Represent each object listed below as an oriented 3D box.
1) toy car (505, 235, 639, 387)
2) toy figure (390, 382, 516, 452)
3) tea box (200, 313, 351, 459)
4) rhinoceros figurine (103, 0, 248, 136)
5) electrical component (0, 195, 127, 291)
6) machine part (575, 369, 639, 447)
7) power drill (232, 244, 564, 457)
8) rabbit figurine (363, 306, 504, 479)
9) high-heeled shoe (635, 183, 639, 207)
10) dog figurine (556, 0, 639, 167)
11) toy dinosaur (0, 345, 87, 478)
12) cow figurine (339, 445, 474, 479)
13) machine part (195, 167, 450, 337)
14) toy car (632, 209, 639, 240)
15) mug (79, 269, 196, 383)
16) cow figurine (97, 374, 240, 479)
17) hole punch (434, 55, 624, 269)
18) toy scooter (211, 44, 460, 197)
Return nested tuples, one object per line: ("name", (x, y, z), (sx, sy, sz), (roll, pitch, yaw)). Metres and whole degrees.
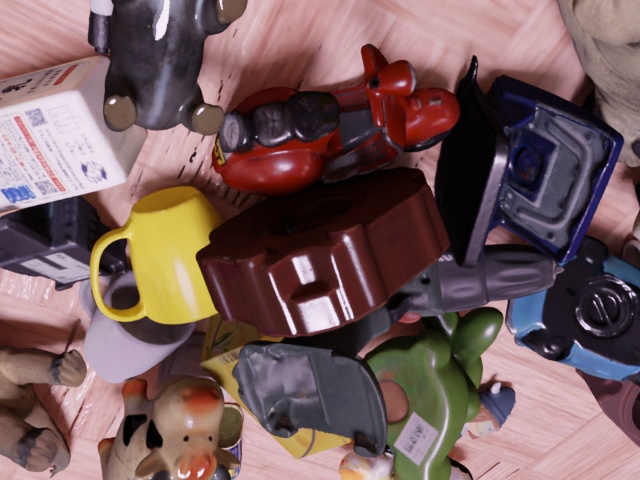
("toy car", (0.240, 0.061, 0.482), (0.162, 0.103, 0.109), (21, 91, 0))
("toy figure", (0.153, 0.208, 0.619), (0.155, 0.058, 0.064), (-18, 163, 9))
("tea box", (-0.036, 0.123, 0.525), (0.068, 0.098, 0.169), (-23, 125, 15))
("rhinoceros figurine", (-0.090, -0.152, 0.317), (0.073, 0.112, 0.190), (1, 122, -23))
("electrical component", (-0.217, -0.002, 0.428), (0.075, 0.048, 0.119), (-16, 154, 11))
("machine part", (0.385, 0.124, 0.546), (0.201, 0.087, 0.201), (-37, 118, 23))
("power drill", (0.049, 0.056, 0.401), (0.232, 0.207, 0.085), (-1, 119, 29))
("rabbit figurine", (0.104, 0.123, 0.518), (0.121, 0.170, 0.159), (22, 102, 29))
("high-heeled shoe", (0.385, -0.077, 0.429), (0.145, 0.086, 0.248), (40, 100, 8))
("dog figurine", (0.210, -0.111, 0.323), (0.121, 0.172, 0.190), (-22, 117, 27))
("toy dinosaur", (-0.331, 0.141, 0.511), (0.199, 0.105, 0.470), (3, 135, 18))
("cow figurine", (0.110, 0.285, 0.660), (0.167, 0.098, 0.068), (26, 130, 2))
("machine part", (-0.001, -0.001, 0.387), (0.179, 0.179, 0.056), (-16, 109, 10))
("toy car", (0.314, -0.068, 0.387), (0.074, 0.056, 0.201), (37, 99, 17))
("mug", (-0.186, 0.081, 0.504), (0.109, 0.081, 0.107), (40, 123, -3))
("cow figurine", (-0.141, 0.189, 0.480), (0.085, 0.127, 0.194), (8, 129, -35))
("hole punch", (0.140, -0.050, 0.391), (0.092, 0.116, 0.142), (-2, 130, -3))
("toy scooter", (0.007, -0.078, 0.359), (0.184, 0.135, 0.075), (-12, 87, 3))
